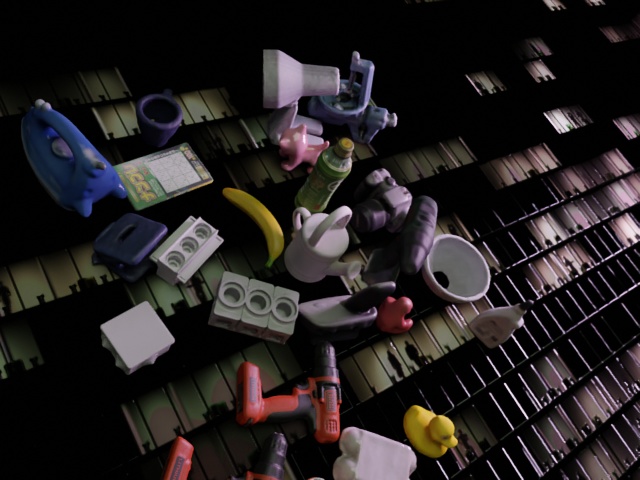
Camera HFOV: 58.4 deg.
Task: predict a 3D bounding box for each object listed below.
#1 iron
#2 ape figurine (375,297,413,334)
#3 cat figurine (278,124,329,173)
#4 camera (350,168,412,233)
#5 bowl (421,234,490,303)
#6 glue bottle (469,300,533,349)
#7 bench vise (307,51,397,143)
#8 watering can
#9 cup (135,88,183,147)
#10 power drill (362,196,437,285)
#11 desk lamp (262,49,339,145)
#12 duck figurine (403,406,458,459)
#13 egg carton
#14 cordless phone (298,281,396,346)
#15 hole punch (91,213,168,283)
[{"bbox_3d":[-0.466,-0.173,1.044,0.258,0.141,0.119,46,53,8],"label":"iron"},{"bbox_3d":[0.157,0.147,1.164,0.076,0.092,0.077,-11,65,-30],"label":"ape figurine"},{"bbox_3d":[-0.042,-0.209,1.277,0.128,0.117,0.067,3,59,-23],"label":"cat figurine"},{"bbox_3d":[0.128,-0.082,1.287,0.137,0.100,0.143,-24,72,-34],"label":"camera"},{"bbox_3d":[0.290,0.075,1.281,0.168,0.074,0.167,12,56,-18],"label":"bowl"},{"bbox_3d":[0.391,0.168,1.208,0.078,0.173,0.037,47,53,9],"label":"glue bottle"},{"bbox_3d":[0.096,-0.346,1.362,0.208,0.219,0.121,5,58,-22],"label":"bench vise"},{"bbox_3d":[0.012,0.003,1.122,0.173,0.194,0.101,34,52,-2],"label":"watering can"},{"bbox_3d":[-0.333,-0.248,1.182,0.092,0.095,0.118,18,54,-14],"label":"cup"},{"bbox_3d":[0.169,0.023,1.173,0.076,0.208,0.230,29,53,-5],"label":"power drill"},{"bbox_3d":[-0.055,-0.314,1.276,0.204,0.213,0.118,8,57,-20],"label":"desk lamp"},{"bbox_3d":[0.211,0.350,1.066,0.078,0.086,0.104,-33,78,-36],"label":"duck figurine"},{"bbox_3d":[0.095,0.395,0.995,0.150,0.069,0.107,22,54,-11],"label":"egg carton"},{"bbox_3d":[0.050,0.120,1.072,0.148,0.185,0.094,-9,64,-29],"label":"cordless phone"},{"bbox_3d":[-0.341,0.005,1.023,0.101,0.091,0.109,34,52,-2],"label":"hole punch"}]
